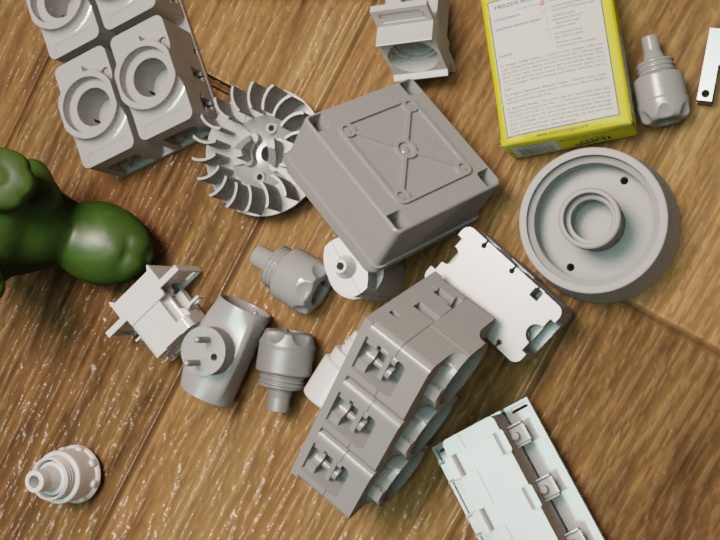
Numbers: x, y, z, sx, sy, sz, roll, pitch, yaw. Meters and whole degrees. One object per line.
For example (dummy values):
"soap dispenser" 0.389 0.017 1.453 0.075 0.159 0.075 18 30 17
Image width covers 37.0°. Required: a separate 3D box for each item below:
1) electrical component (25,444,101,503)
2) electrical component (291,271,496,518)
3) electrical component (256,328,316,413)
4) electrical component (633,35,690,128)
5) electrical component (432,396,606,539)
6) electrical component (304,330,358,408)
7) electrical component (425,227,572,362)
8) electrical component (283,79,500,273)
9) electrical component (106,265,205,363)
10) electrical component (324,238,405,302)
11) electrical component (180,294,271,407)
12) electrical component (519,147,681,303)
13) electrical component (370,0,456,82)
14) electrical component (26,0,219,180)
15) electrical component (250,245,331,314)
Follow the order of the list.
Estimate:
"electrical component" -0.243 0.166 0.864 0.048 0.062 0.048 -2 86 20
"electrical component" 0.025 0.088 0.729 0.062 0.089 0.150 37 127 17
"electrical component" -0.058 0.076 0.814 0.043 0.043 0.062 9 91 20
"electrical component" 0.205 -0.131 0.738 0.035 0.035 0.061 -12 80 19
"electrical component" 0.107 0.160 0.738 0.079 0.063 0.121 -31 77 15
"electrical component" -0.009 0.073 0.798 0.040 0.040 0.078 34 98 19
"electrical component" 0.099 0.018 0.754 0.089 0.056 0.050 44 101 17
"electrical component" 0.022 -0.068 0.757 0.108 0.109 0.056 52 143 15
"electrical component" -0.156 0.035 0.853 0.081 0.042 0.063 -43 76 13
"electrical component" 0.000 0.000 0.778 0.043 0.081 0.043 -1 86 20
"electrical component" -0.110 0.061 0.814 0.043 0.079 0.077 26 95 18
"electrical component" 0.161 -0.032 0.733 0.108 0.060 0.108 -1 86 20
"electrical component" 0.041 -0.177 0.782 0.042 0.081 0.063 -2 64 20
"electrical component" -0.196 -0.183 0.872 0.105 0.060 0.186 -23 79 17
"electrical component" -0.055 0.002 0.818 0.062 0.043 0.043 30 96 21
